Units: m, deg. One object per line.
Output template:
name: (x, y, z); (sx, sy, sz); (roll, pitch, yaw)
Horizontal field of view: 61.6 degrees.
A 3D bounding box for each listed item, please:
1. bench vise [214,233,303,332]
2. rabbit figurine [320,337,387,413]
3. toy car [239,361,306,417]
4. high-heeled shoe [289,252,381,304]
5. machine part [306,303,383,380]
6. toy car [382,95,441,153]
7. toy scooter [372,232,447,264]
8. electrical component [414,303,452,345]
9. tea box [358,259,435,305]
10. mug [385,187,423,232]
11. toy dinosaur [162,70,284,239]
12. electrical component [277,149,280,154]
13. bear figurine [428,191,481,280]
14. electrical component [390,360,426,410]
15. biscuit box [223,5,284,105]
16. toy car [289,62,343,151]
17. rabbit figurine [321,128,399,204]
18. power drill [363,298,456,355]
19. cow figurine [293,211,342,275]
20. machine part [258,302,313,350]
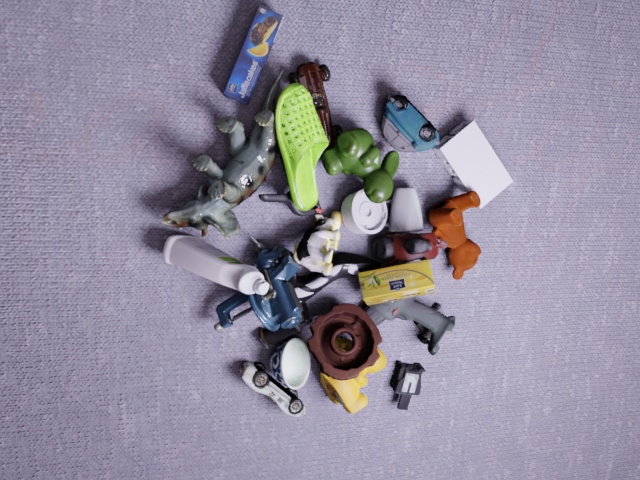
bench vise: (-0.148, 0.123, 1.221); (0.241, 0.128, 0.224); (-31, 73, 12)
rabbit figurine: (0.085, 0.320, 1.354); (0.173, 0.122, 0.162); (-30, 98, -19)
toy car: (-0.114, 0.369, 1.324); (0.201, 0.073, 0.056); (43, 87, -17)
high-heeled shoe: (0.023, 0.108, 1.298); (0.249, 0.086, 0.145); (3, 108, -11)
machine part: (0.056, 0.240, 1.268); (0.179, 0.056, 0.179); (2, 72, -7)
toy car: (0.197, -0.257, 1.242); (0.161, 0.109, 0.103); (41, 109, -9)
toy scooter: (0.221, 0.016, 1.282); (0.135, 0.184, 0.075); (-4, 90, -33)
electrical component: (0.294, 0.225, 1.398); (0.102, 0.045, 0.078); (-38, 109, -2)
tea box: (0.182, 0.101, 1.267); (0.170, 0.098, 0.068); (-10, 72, 7)
mug: (0.196, -0.074, 1.300); (0.110, 0.081, 0.107); (2, 94, 20)
toy dinosaur: (-0.166, -0.160, 1.169); (0.131, 0.192, 0.405); (34, 77, 18)
electrical component: (-0.074, -0.242, 1.224); (0.063, 0.021, 0.094); (2, 102, -13)
bear figurine: (0.349, -0.006, 1.318); (0.120, 0.132, 0.195); (-36, 102, -29)
electrical component: (0.228, 0.383, 1.417); (0.075, 0.048, 0.119); (7, 101, -14)
biscuit box: (-0.145, -0.392, 1.153); (0.059, 0.063, 0.202); (22, 97, -15)
toy car: (-0.006, -0.296, 1.207); (0.089, 0.053, 0.202); (-18, 104, -19)
rabbit figurine: (0.107, -0.157, 1.224); (0.159, 0.121, 0.170); (-20, 75, -48)
power drill: (0.216, 0.197, 1.343); (0.207, 0.086, 0.232); (36, 87, 7)
cow figurine: (-0.002, -0.003, 1.245); (0.098, 0.167, 0.068); (11, 139, 8)
machine part: (-0.085, 0.207, 1.300); (0.139, 0.084, 0.039); (-32, 130, 5)
